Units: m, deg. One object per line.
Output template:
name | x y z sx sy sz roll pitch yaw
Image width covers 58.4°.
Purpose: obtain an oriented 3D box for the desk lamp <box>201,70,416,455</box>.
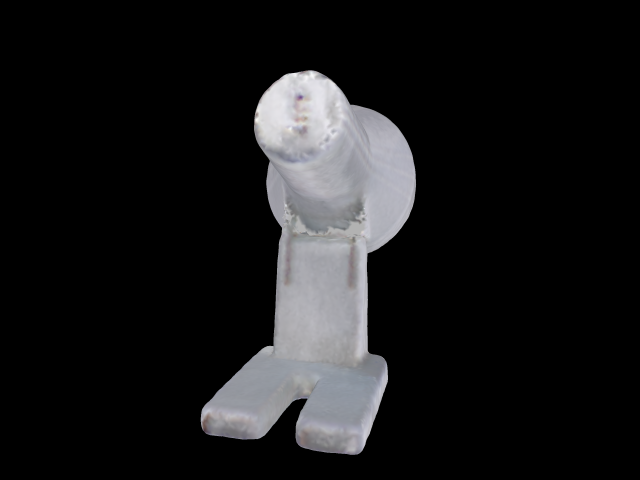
desk lamp | 0.004 0.001 0.400 0.117 0.213 0.203 1 7 12
